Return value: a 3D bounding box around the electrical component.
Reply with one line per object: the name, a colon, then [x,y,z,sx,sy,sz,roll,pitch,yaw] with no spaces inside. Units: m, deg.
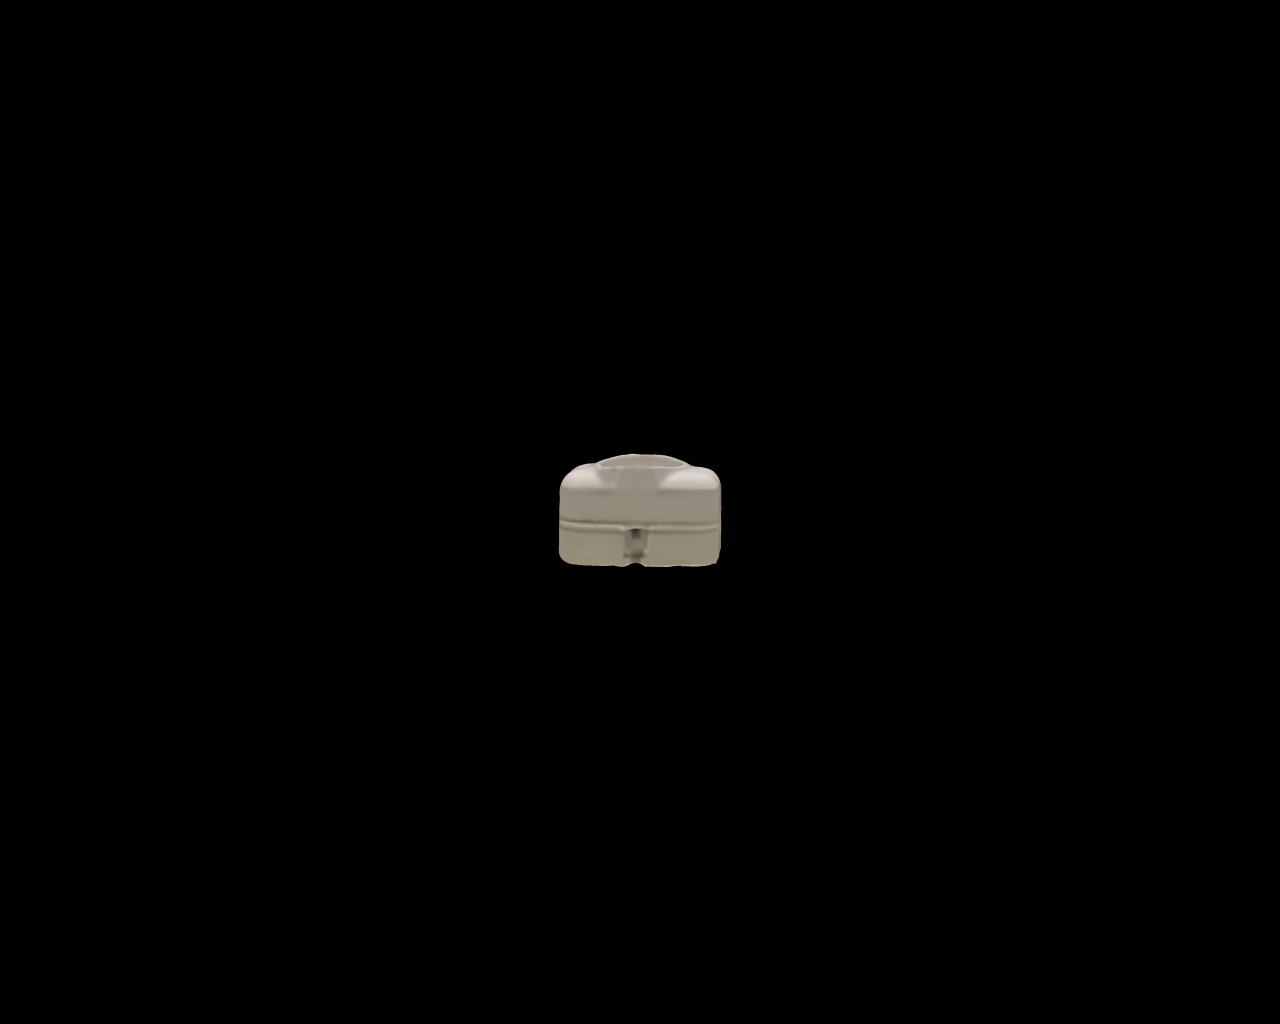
electrical component: [0.001,-0.003,0.650,0.095,0.059,0.054,1,12,7]
